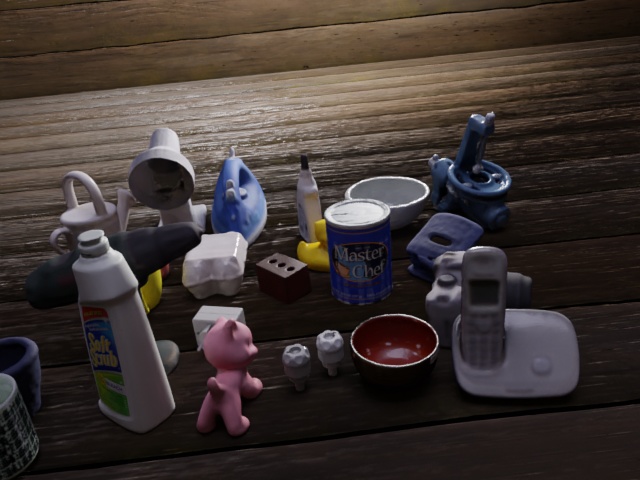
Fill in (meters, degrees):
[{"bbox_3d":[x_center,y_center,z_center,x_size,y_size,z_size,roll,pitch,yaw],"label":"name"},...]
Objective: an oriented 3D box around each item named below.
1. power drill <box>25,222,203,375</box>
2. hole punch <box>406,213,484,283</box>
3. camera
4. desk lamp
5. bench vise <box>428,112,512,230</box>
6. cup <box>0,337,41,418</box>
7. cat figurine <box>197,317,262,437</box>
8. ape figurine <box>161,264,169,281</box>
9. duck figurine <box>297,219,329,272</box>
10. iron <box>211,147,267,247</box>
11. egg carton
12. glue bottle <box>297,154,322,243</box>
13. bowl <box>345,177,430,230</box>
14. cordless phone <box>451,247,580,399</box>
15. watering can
[{"bbox_3d":[-0.256,0.084,0.766,0.230,0.209,0.075,-9,27,-7],"label":"power drill"},{"bbox_3d":[0.206,0.016,0.946,0.101,0.091,0.108,-25,33,-34],"label":"hole punch"},{"bbox_3d":[0.226,0.076,0.809,0.136,0.101,0.143,4,28,19],"label":"camera"},{"bbox_3d":[-0.302,-0.106,1.150,0.118,0.214,0.203,-9,27,-6],"label":"desk lamp"},{"bbox_3d":[0.276,-0.144,1.107,0.206,0.220,0.122,19,36,40],"label":"bench vise"},{"bbox_3d":[-0.404,0.185,0.721,0.117,0.095,0.091,-2,27,7],"label":"cup"},{"bbox_3d":[-0.115,0.153,0.702,0.067,0.118,0.128,-2,27,8],"label":"cat figurine"},{"bbox_3d":[-0.310,0.033,1.011,0.076,0.092,0.077,-14,28,-16],"label":"ape figurine"},{"bbox_3d":[0.009,0.004,1.014,0.104,0.086,0.077,-1,27,10],"label":"duck figurine"},{"bbox_3d":[-0.174,-0.089,1.173,0.118,0.141,0.258,-7,27,-4],"label":"iron"},{"bbox_3d":[-0.180,0.040,0.997,0.107,0.069,0.150,-6,26,-1],"label":"egg carton"},{"bbox_3d":[-0.022,-0.079,1.088,0.037,0.173,0.078,-13,27,-14],"label":"glue bottle"},{"bbox_3d":[0.134,-0.064,1.138,0.167,0.075,0.167,-4,26,2],"label":"bowl"},{"bbox_3d":[0.230,0.095,0.677,0.147,0.185,0.094,-3,27,6],"label":"cordless phone"},{"bbox_3d":[-0.420,-0.039,1.061,0.100,0.194,0.173,1,27,13],"label":"watering can"}]
